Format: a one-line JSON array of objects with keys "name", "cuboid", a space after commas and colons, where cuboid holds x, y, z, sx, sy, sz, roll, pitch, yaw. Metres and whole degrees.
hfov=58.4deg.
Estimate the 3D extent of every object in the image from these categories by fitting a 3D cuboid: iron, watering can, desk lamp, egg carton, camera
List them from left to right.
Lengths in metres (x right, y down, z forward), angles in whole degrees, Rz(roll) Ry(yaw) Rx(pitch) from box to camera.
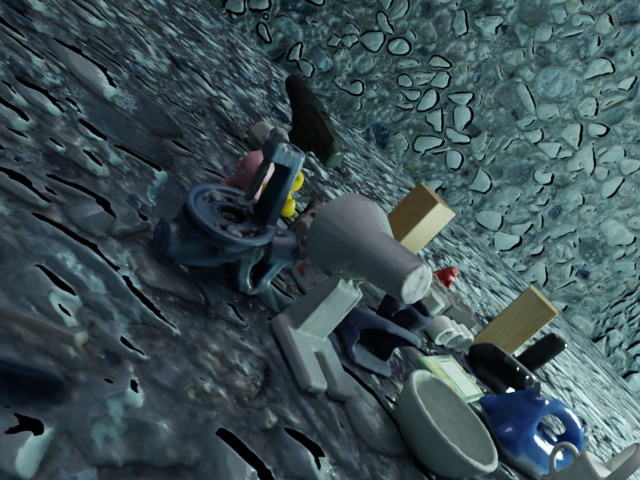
[{"name": "egg carton", "cuboid": [-0.107, -0.219, 1.372, 0.150, 0.069, 0.108, 52, 19, 28]}, {"name": "camera", "cuboid": [0.010, 0.004, 1.047, 0.137, 0.100, 0.143, 41, 17, -8]}, {"name": "desk lamp", "cuboid": [0.039, 0.067, 0.767, 0.118, 0.213, 0.202, 26, 24, -44]}, {"name": "iron", "cuboid": [0.417, 0.354, 1.052, 0.259, 0.141, 0.118, 35, 18, -24]}, {"name": "watering can", "cuboid": [0.465, 0.407, 0.942, 0.173, 0.194, 0.101, 44, 17, 2]}]

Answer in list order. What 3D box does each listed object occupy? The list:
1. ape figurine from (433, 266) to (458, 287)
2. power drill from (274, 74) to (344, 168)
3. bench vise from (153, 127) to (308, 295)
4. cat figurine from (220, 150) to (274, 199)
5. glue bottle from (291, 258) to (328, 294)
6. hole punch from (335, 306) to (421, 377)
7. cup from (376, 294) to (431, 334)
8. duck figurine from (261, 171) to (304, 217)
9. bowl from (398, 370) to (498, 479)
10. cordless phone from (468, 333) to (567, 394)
[{"name": "ape figurine", "cuboid": [0.332, 0.106, 1.543, 0.078, 0.092, 0.076, 41, 17, -6]}, {"name": "power drill", "cuboid": [-0.059, -0.214, 1.230, 0.229, 0.208, 0.076, 50, 18, 22]}, {"name": "bench vise", "cuboid": [-0.081, -0.041, 0.747, 0.121, 0.219, 0.208, 51, 19, 25]}, {"name": "cat figurine", "cuboid": [-0.118, -0.126, 1.044, 0.067, 0.117, 0.128, 42, 17, -3]}, {"name": "glue bottle", "cuboid": [0.029, 0.018, 0.932, 0.078, 0.173, 0.037, 51, 19, 25]}, {"name": "hole punch", "cuboid": [0.088, 0.145, 0.901, 0.109, 0.091, 0.101, 30, 21, -37]}, {"name": "cup", "cuboid": [0.128, 0.139, 1.000, 0.091, 0.095, 0.118, 50, 18, 22]}, {"name": "duck figurine", "cuboid": [-0.067, -0.105, 1.160, 0.078, 0.086, 0.104, 28, 22, -40]}, {"name": "bowl", "cuboid": [0.164, 0.269, 0.801, 0.168, 0.074, 0.167, 39, 17, -14]}, {"name": "cordless phone", "cuboid": [0.438, 0.251, 1.272, 0.148, 0.185, 0.094, 39, 17, -13]}]
